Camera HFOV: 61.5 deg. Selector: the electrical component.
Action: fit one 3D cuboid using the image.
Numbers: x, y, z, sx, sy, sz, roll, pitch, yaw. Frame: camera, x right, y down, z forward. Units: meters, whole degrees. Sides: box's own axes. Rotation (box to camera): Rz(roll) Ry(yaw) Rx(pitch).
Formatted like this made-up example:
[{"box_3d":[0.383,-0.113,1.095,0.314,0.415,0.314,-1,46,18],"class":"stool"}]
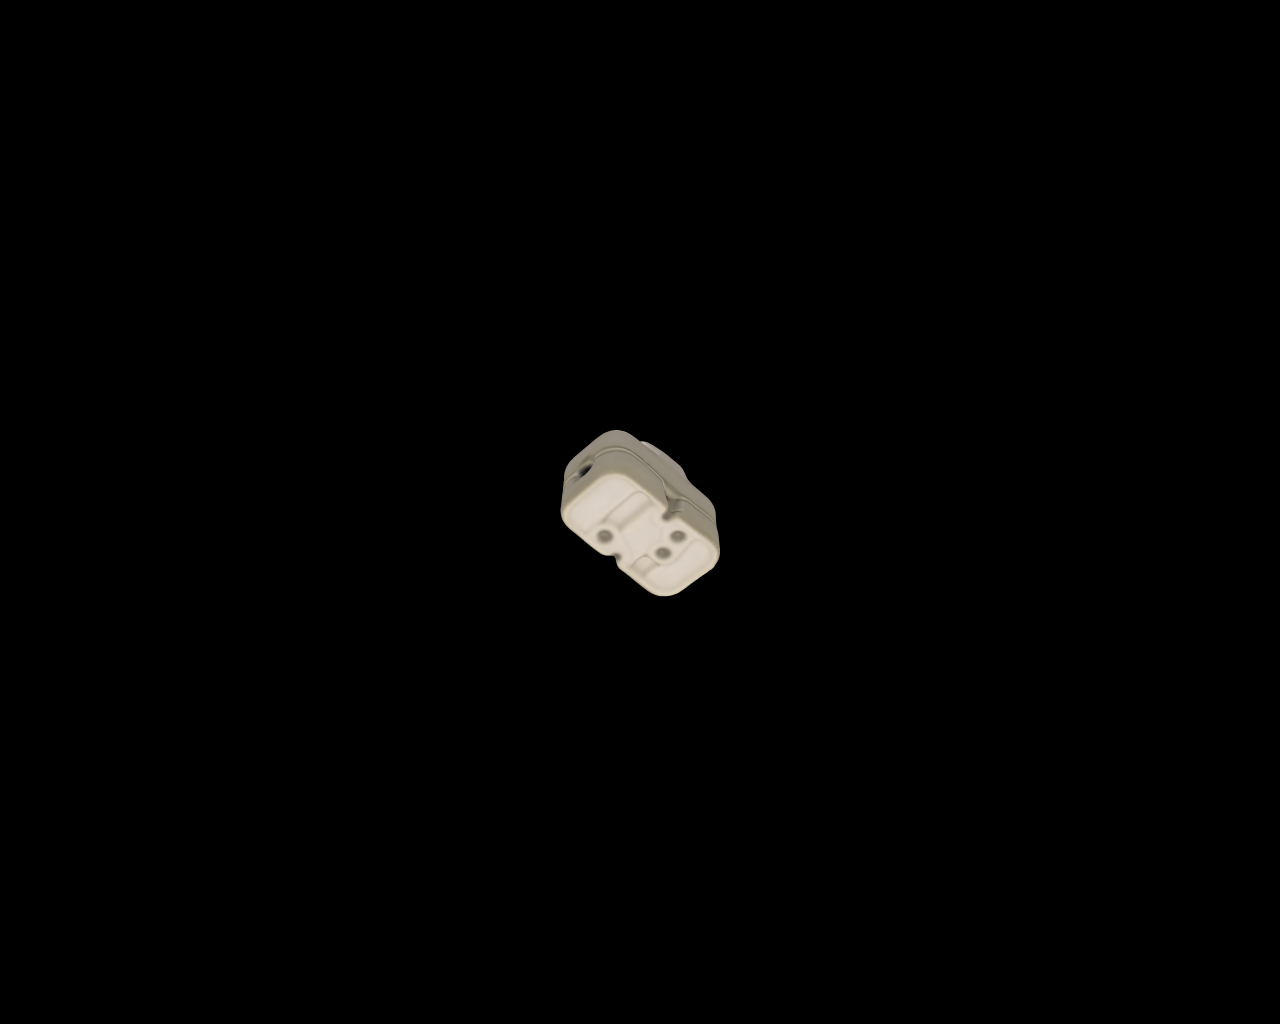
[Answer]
[{"box_3d":[0.001,-0.003,0.650,0.053,0.059,0.095,-39,-62,25],"class":"electrical component"}]
